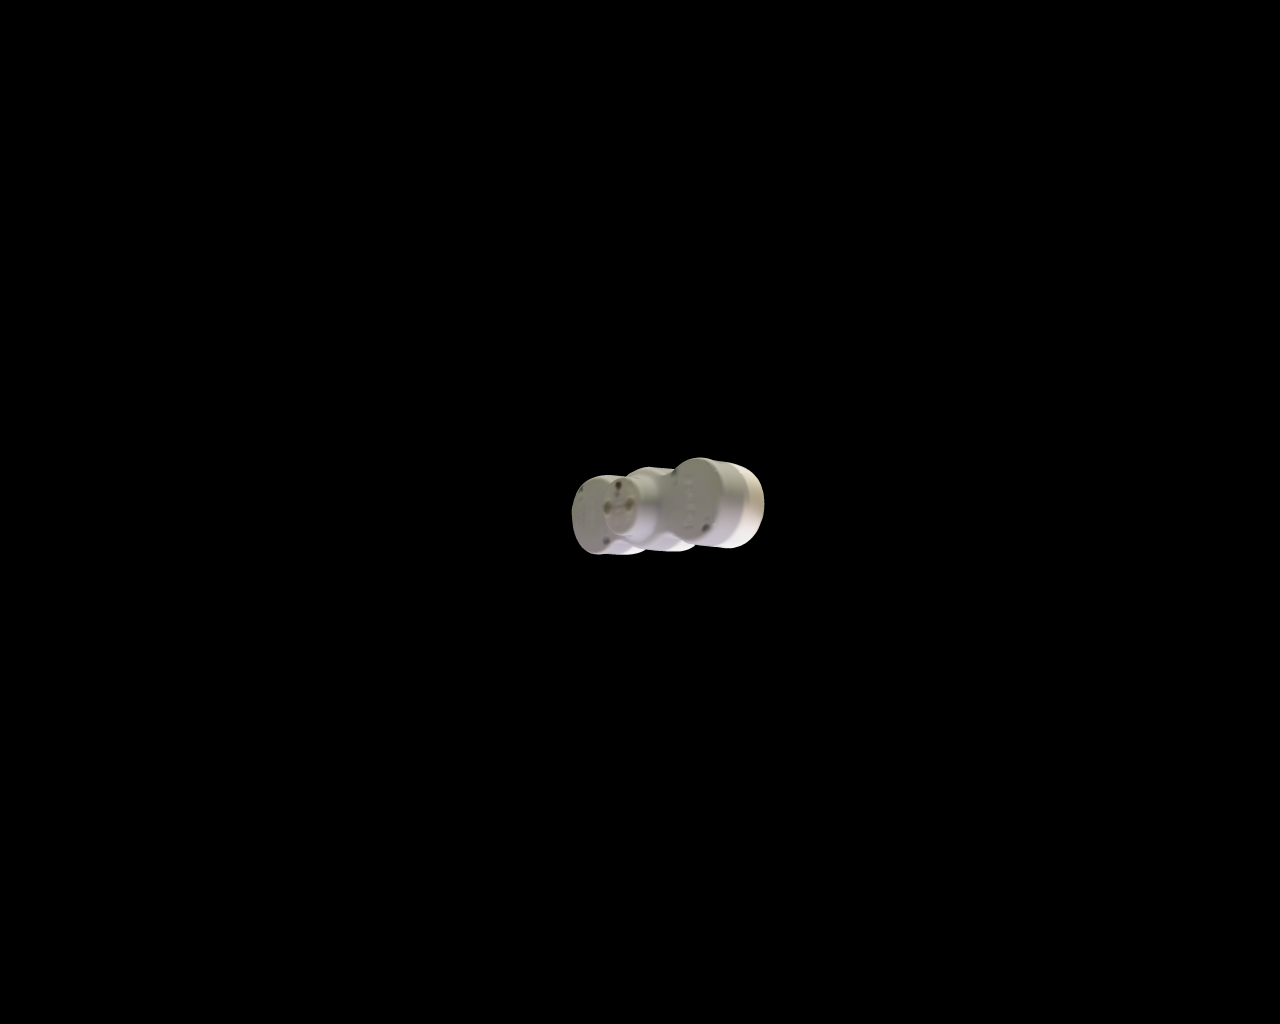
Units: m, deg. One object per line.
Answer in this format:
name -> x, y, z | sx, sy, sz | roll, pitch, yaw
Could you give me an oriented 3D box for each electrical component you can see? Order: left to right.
electrical component -> 0.001, -0.003, 0.650 | 0.074, 0.052, 0.138 | 6, -9, -43
